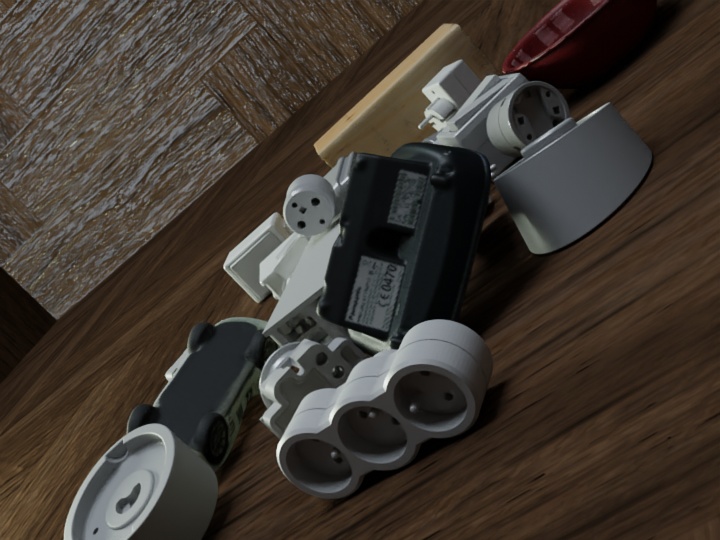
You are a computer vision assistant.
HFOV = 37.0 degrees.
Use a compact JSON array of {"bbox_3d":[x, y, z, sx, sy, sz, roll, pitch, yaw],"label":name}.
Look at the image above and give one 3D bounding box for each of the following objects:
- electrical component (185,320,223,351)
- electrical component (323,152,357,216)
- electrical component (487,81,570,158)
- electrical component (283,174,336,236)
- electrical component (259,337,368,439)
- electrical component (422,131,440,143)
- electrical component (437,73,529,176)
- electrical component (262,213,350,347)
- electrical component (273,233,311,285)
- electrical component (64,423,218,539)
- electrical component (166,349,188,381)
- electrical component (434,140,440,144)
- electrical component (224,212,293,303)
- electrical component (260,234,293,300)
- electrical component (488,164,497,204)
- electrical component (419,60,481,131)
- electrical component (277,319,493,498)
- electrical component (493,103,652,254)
[{"bbox_3d":[-0.155,0.092,1.084,0.077,0.043,0.079,-48,18,-19],"label":"electrical component"},{"bbox_3d":[-0.004,-0.061,1.050,0.057,0.078,0.113,-43,12,15],"label":"electrical component"},{"bbox_3d":[0.134,-0.120,0.869,0.055,0.055,0.047,-47,9,-17],"label":"electrical component"},{"bbox_3d":[-0.044,-0.057,0.946,0.045,0.045,0.055,-41,13,12],"label":"electrical component"},{"bbox_3d":[-0.036,0.079,0.733,0.078,0.058,0.057,-46,16,-13],"label":"electrical component"},{"bbox_3d":[0.097,-0.127,1.042,0.065,0.044,0.044,-42,12,-17],"label":"electrical component"},{"bbox_3d":[0.120,-0.130,0.928,0.096,0.061,0.062,-44,13,-3],"label":"electrical component"},{"bbox_3d":[0.000,0.000,0.873,0.105,0.060,0.186,-38,14,24],"label":"electrical component"},{"bbox_3d":[-0.043,-0.003,1.007,0.042,0.064,0.081,-50,12,11],"label":"electrical component"},{"bbox_3d":[-0.147,0.169,0.753,0.108,0.060,0.108,-32,33,24],"label":"electrical component"},{"bbox_3d":[-0.143,0.097,1.003,0.064,0.042,0.081,-3,38,45],"label":"electrical component"},{"bbox_3d":[0.058,-0.083,0.971,0.077,0.043,0.079,-43,-11,1],"label":"electrical component"},{"bbox_3d":[-0.103,-0.018,1.245,0.096,0.061,0.061,-40,13,13],"label":"electrical component"},{"bbox_3d":[-0.054,-0.009,1.097,0.100,0.048,0.099,-42,13,5],"label":"electrical component"},{"bbox_3d":[0.077,-0.057,0.857,0.079,0.044,0.077,-38,14,23],"label":"electrical component"},{"bbox_3d":[0.093,-0.166,1.118,0.076,0.065,0.047,-46,13,-13],"label":"electrical component"},{"bbox_3d":[0.017,0.070,0.608,0.138,0.052,0.073,-35,14,33],"label":"electrical component"},{"bbox_3d":[0.138,-0.061,0.697,0.099,0.064,0.099,-34,1,1],"label":"electrical component"}]
